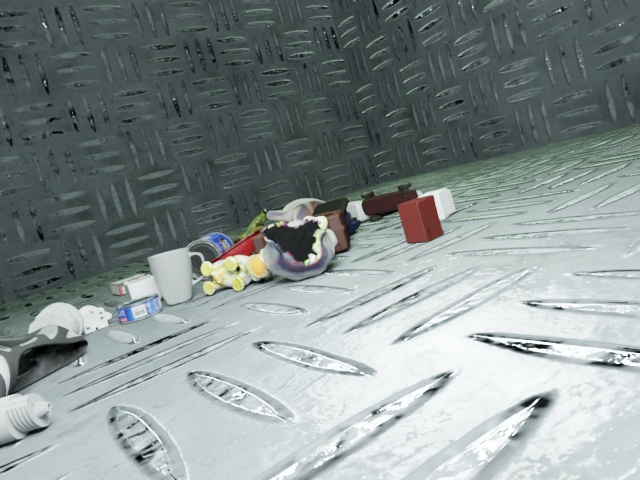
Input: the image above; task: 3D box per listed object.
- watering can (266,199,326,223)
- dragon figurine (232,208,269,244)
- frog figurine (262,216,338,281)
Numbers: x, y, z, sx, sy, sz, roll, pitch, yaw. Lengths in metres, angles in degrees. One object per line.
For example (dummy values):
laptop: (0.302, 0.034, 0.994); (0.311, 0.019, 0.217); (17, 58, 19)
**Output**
watering can: (0.005, -0.084, 1.669); (0.348, 0.103, 0.225); (-3, 8, -17)
dragon figurine: (-0.252, 0.004, 1.732); (0.242, 0.122, 0.412); (-33, 3, 6)
frog figurine: (-0.037, 0.018, 0.956); (0.138, 0.123, 0.158); (-31, -10, -8)
